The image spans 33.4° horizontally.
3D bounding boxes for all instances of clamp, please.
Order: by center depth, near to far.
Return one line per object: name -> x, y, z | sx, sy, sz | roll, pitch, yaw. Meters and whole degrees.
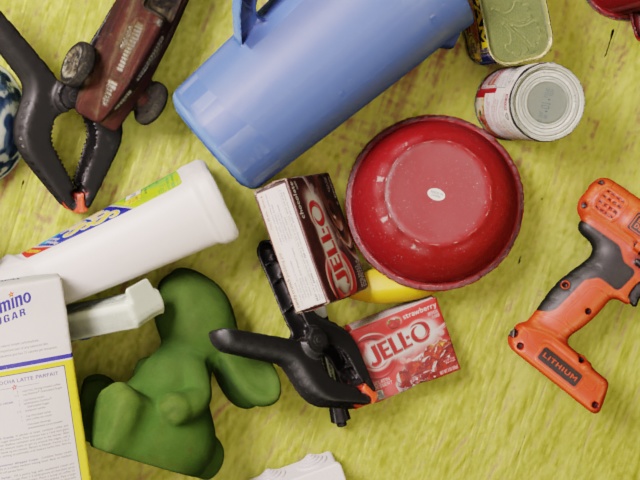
clamp -> -0.222, -0.127, 0.892 | 0.164, 0.036, 0.210 | -3, 103, -33
clamp -> -0.014, 0.081, 0.932 | 0.171, 0.039, 0.120 | 39, 55, -27

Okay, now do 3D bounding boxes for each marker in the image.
marker -> 0.008, 0.114, 0.981 | 0.020, 0.020, 0.121 | -13, 98, -6

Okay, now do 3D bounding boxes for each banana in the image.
banana -> 0.114, 0.007, 0.976 | 0.198, 0.037, 0.069 | -39, 81, -3

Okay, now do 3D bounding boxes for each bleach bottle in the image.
bleach bottle -> -0.197, 0.015, 0.899 | 0.250, 0.102, 0.068 | -25, 107, -4

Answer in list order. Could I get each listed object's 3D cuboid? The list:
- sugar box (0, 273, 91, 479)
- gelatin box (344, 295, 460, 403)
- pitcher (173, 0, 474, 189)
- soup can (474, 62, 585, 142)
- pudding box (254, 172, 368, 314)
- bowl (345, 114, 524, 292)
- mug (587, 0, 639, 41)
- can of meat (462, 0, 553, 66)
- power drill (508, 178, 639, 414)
sugar box -> -0.238, 0.119, 0.842 | 0.093, 0.048, 0.176 | -8, 95, -16
gelatin box -> 0.075, 0.099, 0.983 | 0.089, 0.030, 0.073 | -21, 99, -5
pitcher -> -0.007, -0.164, 0.888 | 0.243, 0.145, 0.149 | -40, 86, 2
soup can -> 0.182, -0.120, 0.933 | 0.068, 0.102, 0.068 | -1, 97, -8
pudding box -> -0.006, 0.001, 0.920 | 0.039, 0.089, 0.113 | -22, 87, 24
bowl -> 0.102, -0.037, 0.935 | 0.162, 0.055, 0.162 | 0, 83, 3
mug -> 0.287, -0.232, 0.943 | 0.093, 0.081, 0.117 | -8, 98, -7
can of meat -> 0.156, -0.203, 0.928 | 0.057, 0.084, 0.102 | -14, 99, -6
power drill -> 0.277, 0.063, 0.971 | 0.184, 0.057, 0.187 | 37, 90, 13
